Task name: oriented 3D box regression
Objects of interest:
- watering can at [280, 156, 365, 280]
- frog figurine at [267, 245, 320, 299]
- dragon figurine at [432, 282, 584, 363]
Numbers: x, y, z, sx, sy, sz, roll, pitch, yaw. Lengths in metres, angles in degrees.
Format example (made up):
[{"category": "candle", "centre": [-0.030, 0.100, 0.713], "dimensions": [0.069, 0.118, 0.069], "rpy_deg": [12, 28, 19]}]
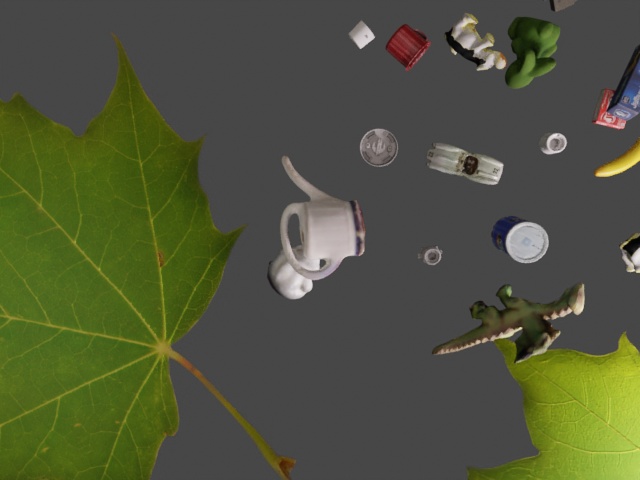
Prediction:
[{"category": "watering can", "centre": [0.004, -0.069, 1.367], "dimensions": [0.224, 0.102, 0.352], "rpy_deg": [-3, 73, -10]}, {"category": "frog figurine", "centre": [-0.058, 0.078, 1.390], "dimensions": [0.158, 0.122, 0.139], "rpy_deg": [-32, 74, 19]}, {"category": "dragon figurine", "centre": [0.485, 0.229, 1.307], "dimensions": [0.409, 0.245, 0.121], "rpy_deg": [-35, 99, 5]}]
